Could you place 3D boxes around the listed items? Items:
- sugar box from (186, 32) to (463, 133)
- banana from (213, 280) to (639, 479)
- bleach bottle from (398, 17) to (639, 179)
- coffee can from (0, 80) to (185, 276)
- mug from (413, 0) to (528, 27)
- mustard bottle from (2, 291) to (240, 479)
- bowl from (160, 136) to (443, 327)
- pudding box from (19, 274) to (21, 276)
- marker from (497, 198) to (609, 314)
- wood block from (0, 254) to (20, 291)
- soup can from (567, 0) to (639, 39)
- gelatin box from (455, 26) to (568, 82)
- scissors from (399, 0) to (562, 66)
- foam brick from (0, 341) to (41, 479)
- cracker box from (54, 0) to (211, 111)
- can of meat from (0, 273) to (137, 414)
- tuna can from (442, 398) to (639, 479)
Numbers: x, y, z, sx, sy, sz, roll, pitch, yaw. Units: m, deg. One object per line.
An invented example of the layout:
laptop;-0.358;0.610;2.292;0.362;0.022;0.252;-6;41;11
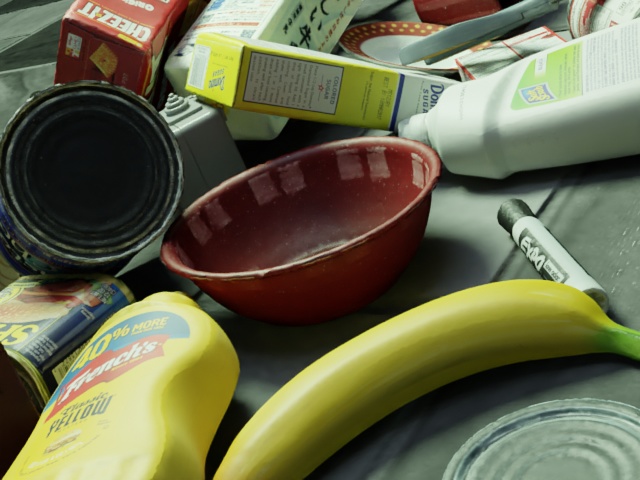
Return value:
sugar box;0.009;-0.101;0.716;0.176;0.048;0.093;8;12;-27
banana;0.041;0.059;0.461;0.197;0.037;0.070;-21;24;-3
bleach bottle;0.170;-0.090;0.641;0.251;0.068;0.102;-11;35;23
coffee can;-0.146;-0.028;0.645;0.102;0.103;0.140;-29;1;-20
mug;0.139;-0.223;0.932;0.082;0.093;0.117;-6;-4;39
mustard bottle;-0.085;0.078;0.488;0.096;0.058;0.191;-26;21;19
bowl;-0.004;0.001;0.594;0.162;0.055;0.162;-17;24;8
pudding box;-0.197;-0.012;0.787;0.114;0.039;0.090;-9;26;22
marker;0.114;0.007;0.536;0.020;0.020;0.121;-20;24;0
wood block;-0.311;0.046;0.692;0.206;0.090;0.090;-14;25;11
soup can;0.216;-0.144;0.717;0.068;0.068;0.102;-20;25;0
gelatin box;0.144;-0.120;0.767;0.073;0.030;0.089;-21;24;2
scissors;0.133;-0.154;0.721;0.096;0.016;0.202;-22;3;-40
foam brick;-0.168;0.090;0.505;0.051;0.078;0.052;1;29;40
cracker box;-0.142;-0.154;0.855;0.072;0.164;0.213;22;44;-1
can of meat;-0.157;0.061;0.585;0.102;0.057;0.083;-1;28;35
tuna can;0.084;0.092;0.362;0.086;0.034;0.086;-16;24;7
